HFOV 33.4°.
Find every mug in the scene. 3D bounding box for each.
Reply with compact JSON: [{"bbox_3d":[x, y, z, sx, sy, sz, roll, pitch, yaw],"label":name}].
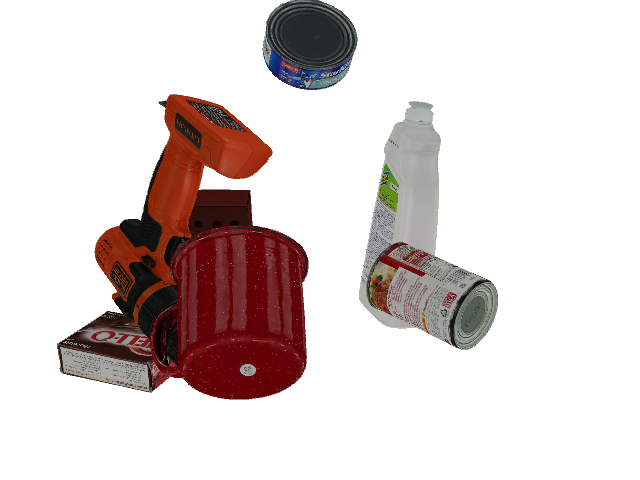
[{"bbox_3d":[-0.062,0.054,0.695,0.117,0.081,0.093,-20,-39,20],"label":"mug"}]

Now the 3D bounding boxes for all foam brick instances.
[{"bbox_3d":[-0.123,-0.028,1.295,0.078,0.053,0.051,-1,27,2],"label":"foam brick"}]

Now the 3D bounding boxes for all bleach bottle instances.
[{"bbox_3d":[0.100,-0.032,1.229,0.068,0.251,0.103,-2,22,-24],"label":"bleach bottle"}]

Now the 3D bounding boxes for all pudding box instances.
[{"bbox_3d":[-0.196,0.112,1.090,0.114,0.039,0.089,6,20,23],"label":"pudding box"}]

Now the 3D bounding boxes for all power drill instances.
[{"bbox_3d":[-0.109,-0.009,0.862,0.057,0.188,0.185,9,25,-43],"label":"power drill"}]

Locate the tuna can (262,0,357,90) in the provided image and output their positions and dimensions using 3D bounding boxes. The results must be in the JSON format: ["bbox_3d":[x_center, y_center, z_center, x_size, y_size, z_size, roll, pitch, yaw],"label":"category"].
[{"bbox_3d":[-0.011,-0.182,0.994,0.086,0.086,0.034,0,-32,-11],"label":"tuna can"}]

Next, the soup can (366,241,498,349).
[{"bbox_3d":[0.102,0.049,0.971,0.102,0.068,0.068,25,16,39],"label":"soup can"}]
